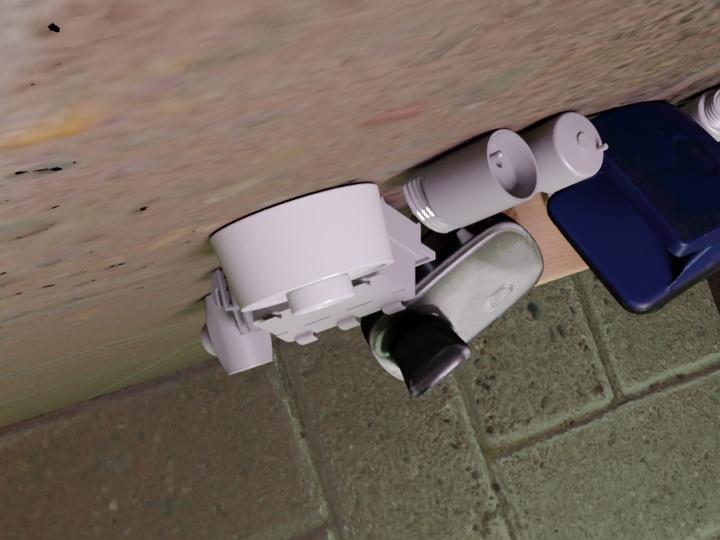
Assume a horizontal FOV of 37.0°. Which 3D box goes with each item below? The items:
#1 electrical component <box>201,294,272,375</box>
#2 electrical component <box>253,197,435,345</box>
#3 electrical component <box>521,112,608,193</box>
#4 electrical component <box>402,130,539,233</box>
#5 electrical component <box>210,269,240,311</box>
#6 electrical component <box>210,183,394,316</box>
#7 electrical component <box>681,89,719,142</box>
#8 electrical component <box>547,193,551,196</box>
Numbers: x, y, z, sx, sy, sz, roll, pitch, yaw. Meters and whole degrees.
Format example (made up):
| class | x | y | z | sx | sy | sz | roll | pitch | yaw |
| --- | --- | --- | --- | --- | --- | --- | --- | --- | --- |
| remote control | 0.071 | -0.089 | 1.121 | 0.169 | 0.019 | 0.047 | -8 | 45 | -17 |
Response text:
| class | x | y | z | sx | sy | sz | roll | pitch | yaw |
| --- | --- | --- | --- | --- | --- | --- | --- | --- | --- |
| electrical component | -0.126 | 0.060 | 1.029 | 0.044 | 0.077 | 0.079 | -15 | 175 | -42 |
| electrical component | -0.019 | 0.004 | 0.758 | 0.121 | 0.063 | 0.079 | -21 | 144 | 34 |
| electrical component | 0.110 | -0.066 | 0.647 | 0.040 | 0.040 | 0.078 | -16 | 175 | -38 |
| electrical component | 0.060 | -0.048 | 0.635 | 0.043 | 0.043 | 0.081 | -15 | 175 | -44 |
| electrical component | -0.088 | 0.013 | 0.836 | 0.040 | 0.040 | 0.046 | -22 | 169 | 41 |
| electrical component | -0.031 | -0.006 | 0.658 | 0.108 | 0.060 | 0.108 | -18 | 176 | -1 |
| electrical component | 0.247 | -0.108 | 0.739 | 0.035 | 0.035 | 0.061 | -17 | 173 | -19 |
| electrical component | 0.195 | -0.072 | 0.925 | 0.066 | 0.048 | 0.055 | -22 | 168 | 42 |
